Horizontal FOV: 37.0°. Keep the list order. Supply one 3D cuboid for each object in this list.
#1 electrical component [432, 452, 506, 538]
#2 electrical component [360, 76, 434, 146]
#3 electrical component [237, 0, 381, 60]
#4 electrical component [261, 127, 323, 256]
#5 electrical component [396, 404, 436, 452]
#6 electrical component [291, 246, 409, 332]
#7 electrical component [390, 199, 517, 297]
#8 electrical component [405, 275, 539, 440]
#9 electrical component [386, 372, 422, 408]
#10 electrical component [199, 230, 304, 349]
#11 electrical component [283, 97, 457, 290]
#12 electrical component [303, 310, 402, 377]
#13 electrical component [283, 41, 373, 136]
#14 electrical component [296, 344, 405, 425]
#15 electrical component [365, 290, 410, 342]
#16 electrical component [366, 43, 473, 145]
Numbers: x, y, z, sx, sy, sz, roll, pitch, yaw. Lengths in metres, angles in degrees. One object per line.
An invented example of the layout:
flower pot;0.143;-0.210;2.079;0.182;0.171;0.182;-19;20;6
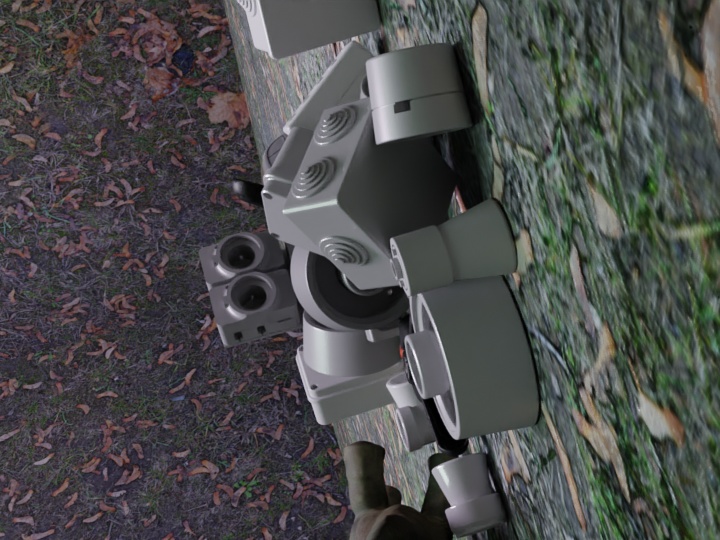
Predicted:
electrical component;0.085;0.174;0.830;0.045;0.045;0.055;93;160;-71
electrical component;0.009;-0.087;0.708;0.077;0.079;0.043;81;169;-45
electrical component;-0.041;-0.209;0.780;0.048;0.100;0.099;35;142;61
electrical component;-0.010;-0.046;0.780;0.078;0.113;0.057;87;-155;-63
electrical component;0.059;0.137;0.960;0.040;0.046;0.040;165;90;-84
electrical component;0.000;0.000;0.898;0.060;0.108;0.108;-174;69;-77
electrical component;0.050;-0.010;0.603;0.044;0.065;0.044;163;90;-85
electrical component;0.062;0.052;0.661;0.108;0.060;0.108;165;90;-84
electrical component;0.056;0.130;1.008;0.044;0.044;0.065;-144;34;-80
electrical component;-0.077;0.005;1.208;0.060;0.186;0.105;85;168;-59
electrical component;0.007;-0.046;0.648;0.099;0.048;0.099;45;-128;-36
electrical component;-0.007;0.056;1.101;0.108;0.108;0.060;-118;20;-64
electrical component;-0.003;-0.117;0.818;0.076;0.083;0.047;37;180;-10
electrical component;-0.007;0.111;1.180;0.078;0.113;0.057;-112;6;-46
electrical component;0.019;0.023;1.037;0.076;0.047;0.083;161;94;-84
electrical component;0.032;-0.098;0.602;0.055;0.055;0.047;-160;58;-82
